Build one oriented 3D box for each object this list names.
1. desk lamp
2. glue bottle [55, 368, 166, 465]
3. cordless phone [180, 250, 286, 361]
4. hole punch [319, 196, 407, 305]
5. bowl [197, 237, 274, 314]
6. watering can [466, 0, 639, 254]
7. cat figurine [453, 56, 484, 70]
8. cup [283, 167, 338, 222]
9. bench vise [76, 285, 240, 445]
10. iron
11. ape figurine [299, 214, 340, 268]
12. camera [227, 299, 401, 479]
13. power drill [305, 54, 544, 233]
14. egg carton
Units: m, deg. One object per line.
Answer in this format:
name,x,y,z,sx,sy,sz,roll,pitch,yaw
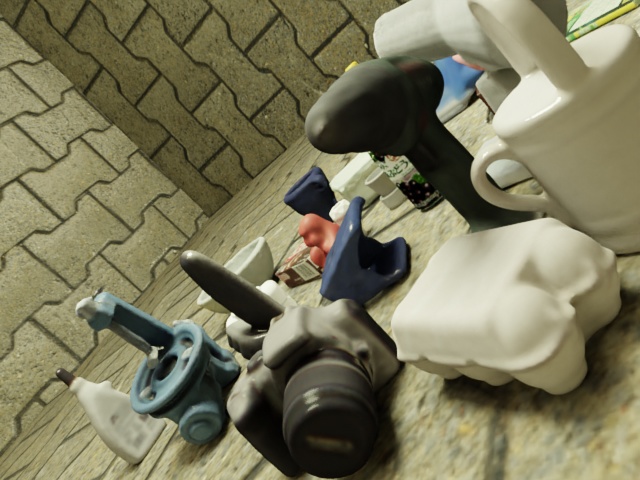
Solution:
desk lamp,0.163,-0.165,0.557,0.202,0.214,0.118,-26,23,54
glue bottle,-0.307,0.241,0.821,0.037,0.173,0.078,-32,18,41
cordless phone,-0.076,0.071,0.616,0.094,0.185,0.147,-49,14,-19
hole punch,0.036,0.018,0.650,0.101,0.091,0.108,-39,14,20
bowl,-0.138,0.078,1.033,0.167,0.075,0.167,-42,13,13
watering can,0.169,-0.097,0.370,0.173,0.194,0.101,-45,13,-2
cat figurine,0.256,-0.280,0.844,0.067,0.118,0.127,-46,13,-8
cup,0.001,-0.074,1.034,0.092,0.095,0.117,-50,14,-24
bench vise,-0.208,0.141,0.723,0.121,0.220,0.207,-47,13,-12
iron,0.172,-0.272,1.023,0.257,0.141,0.119,-32,18,42
ape figurine,0.007,0.003,0.782,0.076,0.092,0.077,-45,13,-3
camera,-0.012,0.122,0.450,0.143,0.101,0.137,-42,13,10
power drill,0.093,-0.065,0.470,0.075,0.208,0.230,-36,15,31
egg carton,0.115,0.044,0.375,0.107,0.069,0.150,-50,14,-24
